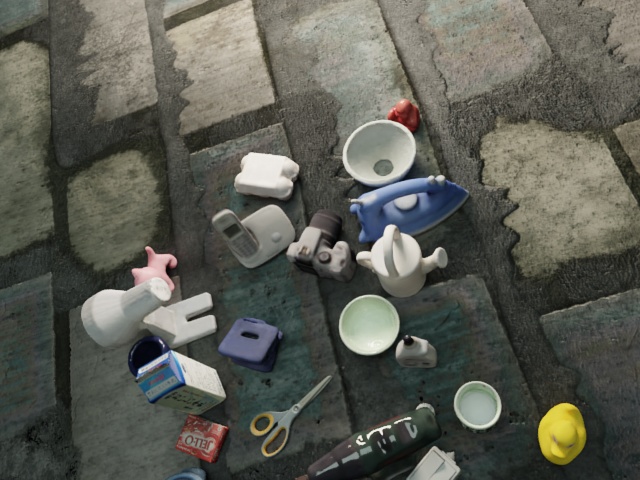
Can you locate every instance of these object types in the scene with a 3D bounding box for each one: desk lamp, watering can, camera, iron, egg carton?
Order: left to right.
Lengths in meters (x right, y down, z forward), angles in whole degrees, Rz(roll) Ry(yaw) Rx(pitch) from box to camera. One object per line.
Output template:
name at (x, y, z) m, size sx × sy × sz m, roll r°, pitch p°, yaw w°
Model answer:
desk lamp at (-0.358, 0.154, 1.212) m, size 0.203 × 0.214 × 0.118 m, roll -22°, pitch 63°, yaw 6°
egg carton at (-0.126, -0.151, 1.364) m, size 0.150 × 0.069 × 0.107 m, roll 8°, pitch 69°, yaw 19°
camera at (0.011, 0.004, 1.239) m, size 0.142 × 0.101 × 0.137 m, roll 14°, pitch 71°, yaw 21°
watering can at (0.159, 0.035, 1.131) m, size 0.172 × 0.194 × 0.101 m, roll -18°, pitch 63°, yaw 8°
iron at (0.187, -0.087, 1.207) m, size 0.258 × 0.142 × 0.118 m, roll -19°, pitch 63°, yaw 7°

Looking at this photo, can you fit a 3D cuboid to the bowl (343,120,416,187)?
bowl at (0.139, -0.184, 1.301) m, size 0.167 × 0.075 × 0.167 m, roll -6°, pitch 65°, yaw 13°

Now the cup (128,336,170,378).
cup at (-0.337, 0.264, 1.225) m, size 0.117 × 0.095 × 0.092 m, roll 17°, pitch 72°, yaw 22°

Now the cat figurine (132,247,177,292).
cat figurine at (-0.385, 0.077, 1.308) m, size 0.067 × 0.118 × 0.128 m, roll -10°, pitch 64°, yaw 12°

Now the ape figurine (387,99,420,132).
ape figurine at (0.195, -0.292, 1.324) m, size 0.076 × 0.092 × 0.077 m, roll -38°, pitch 62°, yaw -3°

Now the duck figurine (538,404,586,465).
duck figurine at (0.420, 0.332, 0.986) m, size 0.077 × 0.086 × 0.105 m, roll 17°, pitch 72°, yaw 22°

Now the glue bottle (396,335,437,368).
glue bottle at (0.173, 0.203, 1.064) m, size 0.078 × 0.173 × 0.037 m, roll -1°, pitch 66°, yaw 16°

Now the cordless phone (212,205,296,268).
cordless phone at (-0.146, -0.028, 1.250) m, size 0.147 × 0.185 × 0.094 m, roll -36°, pitch 62°, yaw -2°

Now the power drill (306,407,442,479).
power drill at (0.103, 0.368, 0.990) m, size 0.229 × 0.209 × 0.075 m, roll -29°, pitch 62°, yaw 2°

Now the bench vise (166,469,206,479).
bench vise at (-0.250, 0.511, 1.019) m, size 0.121 × 0.220 × 0.207 m, roll -29°, pitch 62°, yaw 2°

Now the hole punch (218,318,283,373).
hole punch at (-0.145, 0.213, 1.196) m, size 0.108 × 0.091 × 0.101 m, roll 10°, pitch 70°, yaw 20°
